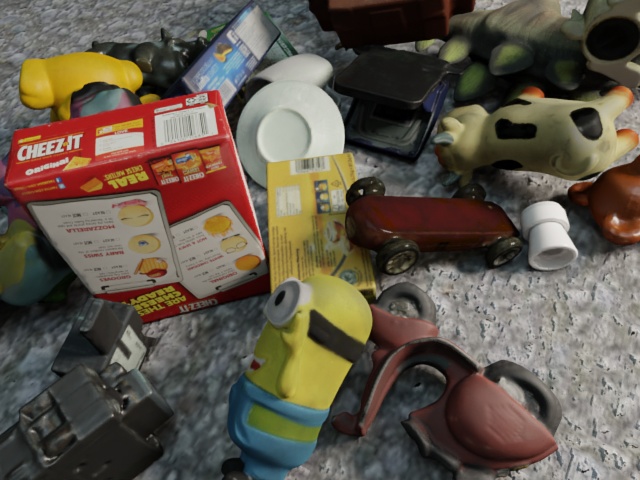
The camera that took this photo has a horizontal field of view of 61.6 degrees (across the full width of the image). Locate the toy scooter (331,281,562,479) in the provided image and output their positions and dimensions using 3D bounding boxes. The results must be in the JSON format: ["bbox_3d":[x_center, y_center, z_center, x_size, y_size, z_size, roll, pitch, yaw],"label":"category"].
[{"bbox_3d":[0.089,0.131,0.435,0.184,0.075,0.135,39,76,24],"label":"toy scooter"}]

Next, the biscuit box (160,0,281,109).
[{"bbox_3d":[-0.120,-0.215,0.666,0.063,0.059,0.203,-22,33,43],"label":"biscuit box"}]

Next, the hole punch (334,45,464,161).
[{"bbox_3d":[0.086,-0.165,0.639,0.142,0.092,0.116,19,52,25],"label":"hole punch"}]

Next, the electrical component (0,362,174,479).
[{"bbox_3d":[-0.186,0.160,0.422,0.134,0.114,0.058,-38,62,-17],"label":"electrical component"}]

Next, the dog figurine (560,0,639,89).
[{"bbox_3d":[0.357,-0.265,0.572,0.172,0.121,0.190,17,57,7],"label":"dog figurine"}]

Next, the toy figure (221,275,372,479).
[{"bbox_3d":[-0.021,0.114,0.435,0.082,0.089,0.180,15,86,55],"label":"toy figure"}]

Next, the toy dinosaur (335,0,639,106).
[{"bbox_3d":[0.258,-0.243,0.666,0.472,0.105,0.198,16,61,22],"label":"toy dinosaur"}]

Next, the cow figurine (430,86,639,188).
[{"bbox_3d":[0.206,-0.104,0.566,0.127,0.085,0.195,-37,34,-25],"label":"cow figurine"}]

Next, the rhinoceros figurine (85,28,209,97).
[{"bbox_3d":[-0.228,-0.239,0.740,0.190,0.073,0.112,0,44,9],"label":"rhinoceros figurine"}]

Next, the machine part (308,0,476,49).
[{"bbox_3d":[0.090,-0.343,0.661,0.201,0.087,0.201,-1,74,18],"label":"machine part"}]

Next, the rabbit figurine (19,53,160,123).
[{"bbox_3d":[-0.264,-0.130,0.655,0.162,0.121,0.173,-7,68,-10],"label":"rabbit figurine"}]

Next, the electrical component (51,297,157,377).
[{"bbox_3d":[-0.192,0.091,0.468,0.048,0.119,0.075,8,59,11],"label":"electrical component"}]

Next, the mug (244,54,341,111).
[{"bbox_3d":[-0.021,-0.185,0.670,0.110,0.080,0.107,25,54,24],"label":"mug"}]

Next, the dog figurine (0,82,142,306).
[{"bbox_3d":[-0.237,-0.053,0.543,0.219,0.108,0.191,-24,79,2],"label":"dog figurine"}]

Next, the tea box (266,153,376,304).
[{"bbox_3d":[-0.001,-0.002,0.543,0.098,0.068,0.170,-6,56,3],"label":"tea box"}]

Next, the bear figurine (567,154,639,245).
[{"bbox_3d":[0.359,-0.066,0.517,0.196,0.131,0.120,-1,32,1],"label":"bear figurine"}]

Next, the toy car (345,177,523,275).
[{"bbox_3d":[0.111,-0.012,0.518,0.202,0.053,0.089,-1,48,-33],"label":"toy car"}]
